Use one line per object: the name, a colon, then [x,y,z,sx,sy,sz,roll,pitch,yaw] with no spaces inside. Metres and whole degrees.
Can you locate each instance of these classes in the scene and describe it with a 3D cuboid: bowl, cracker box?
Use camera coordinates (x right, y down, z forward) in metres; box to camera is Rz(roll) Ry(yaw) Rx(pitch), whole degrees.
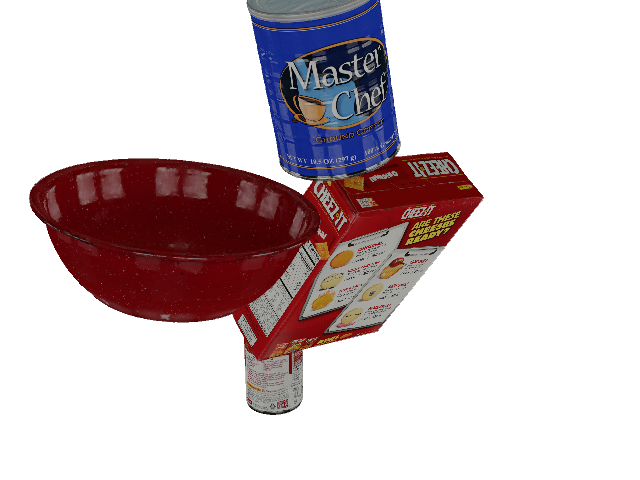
bowl: [-0.083,0.003,0.605,0.162,0.055,0.162,7,20,-3]
cracker box: [0.030,0.014,1.016,0.163,0.072,0.214,-9,-35,-40]

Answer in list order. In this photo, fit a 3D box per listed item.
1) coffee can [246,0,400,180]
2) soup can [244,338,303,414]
coffee can: [0.005,-0.133,0.849,0.103,0.140,0.103,-8,31,5]
soup can: [-0.054,0.140,1.228,0.068,0.102,0.068,0,24,0]
